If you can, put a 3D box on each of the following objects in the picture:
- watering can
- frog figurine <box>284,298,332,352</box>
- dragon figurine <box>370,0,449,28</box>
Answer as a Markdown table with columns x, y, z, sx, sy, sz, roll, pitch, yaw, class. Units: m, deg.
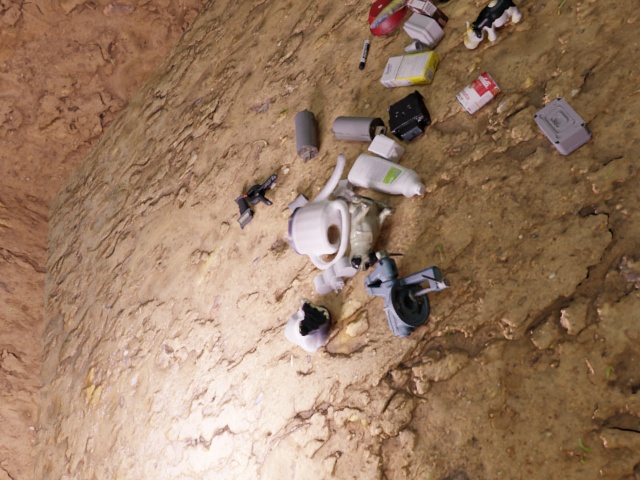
| x | y | z | sx | sy | sz | roll | pitch | yaw | class |
| --- | --- | --- | --- | --- | --- | --- | --- | --- | --- |
| 0.005 | -0.078 | 1.559 | 0.223 | 0.103 | 0.351 | -8 | 75 | 42 | watering can |
| -0.033 | 0.251 | 1.450 | 0.156 | 0.123 | 0.140 | 112 | 145 | -52 | frog figurine |
| 0.337 | -0.870 | 1.708 | 0.407 | 0.120 | 0.249 | -19 | 47 | 27 | dragon figurine |
